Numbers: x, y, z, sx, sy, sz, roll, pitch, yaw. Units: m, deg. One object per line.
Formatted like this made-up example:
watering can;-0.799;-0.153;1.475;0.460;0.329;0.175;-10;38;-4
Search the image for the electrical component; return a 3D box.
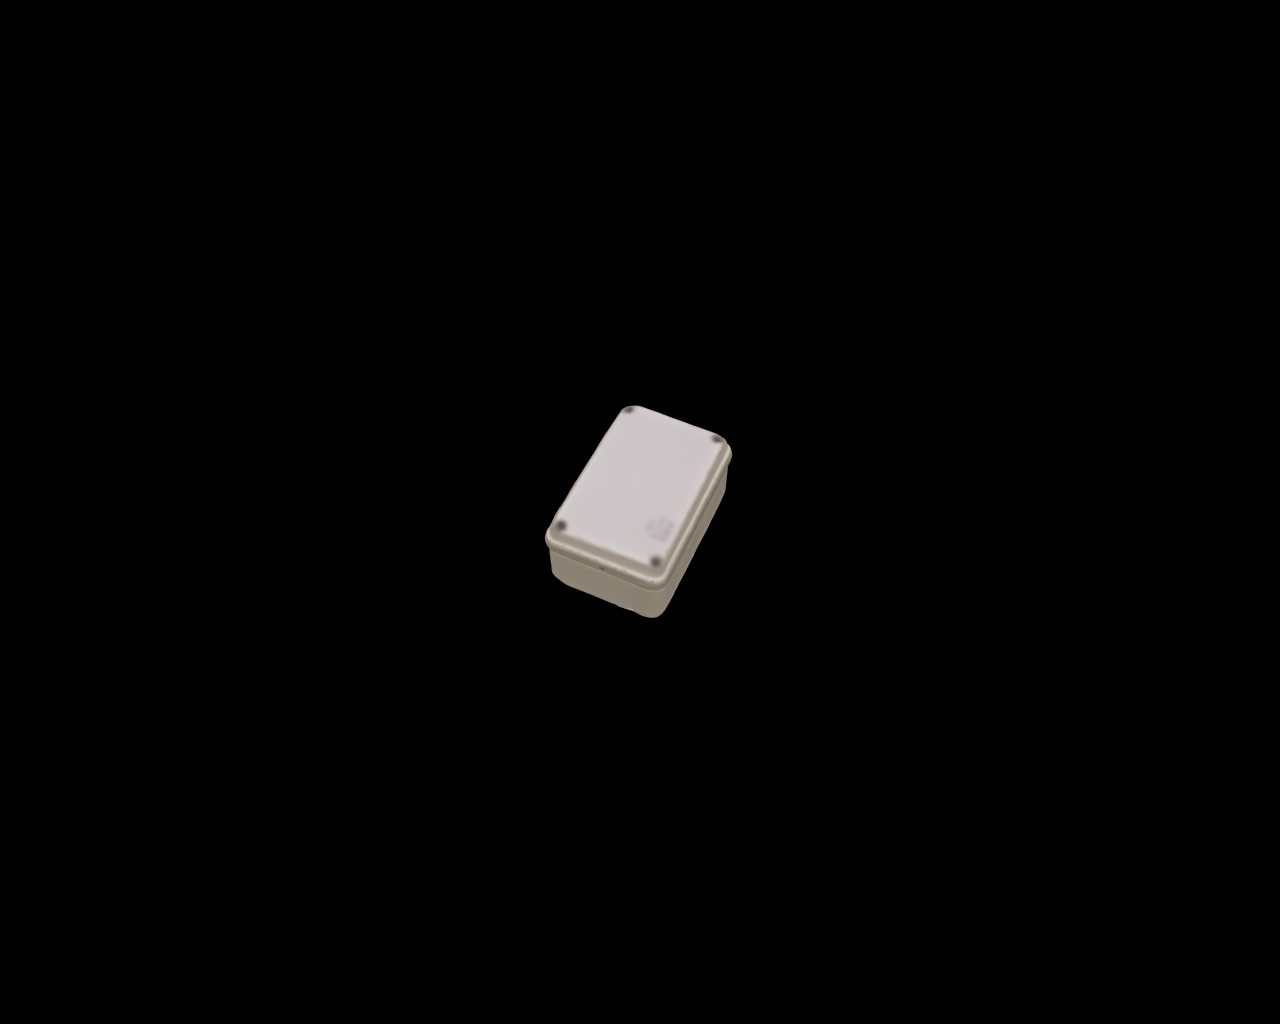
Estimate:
electrical component;0.001;-0.003;0.650;0.078;0.113;0.057;21;-32;14
